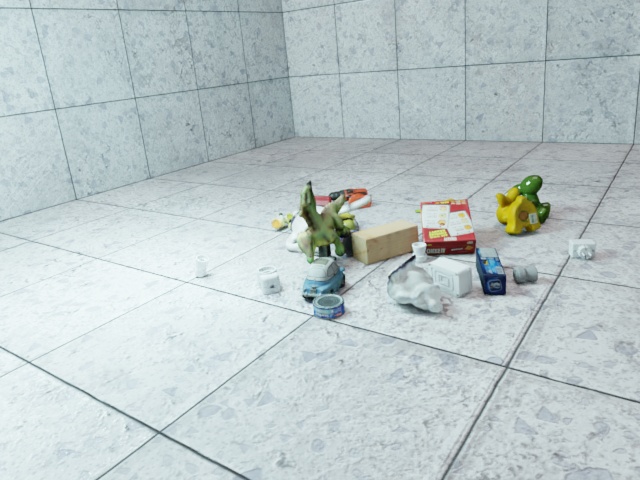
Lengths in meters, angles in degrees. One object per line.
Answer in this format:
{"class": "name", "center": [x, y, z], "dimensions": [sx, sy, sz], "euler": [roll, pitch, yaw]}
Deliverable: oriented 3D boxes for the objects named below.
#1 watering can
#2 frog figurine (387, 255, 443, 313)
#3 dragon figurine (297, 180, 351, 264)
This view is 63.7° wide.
{"class": "watering can", "center": [0.017, -0.075, 1.880], "dimensions": [0.349, 0.102, 0.227], "euler": [-34, 23, -6]}
{"class": "frog figurine", "center": [0.259, 0.137, 1.362], "dimensions": [0.138, 0.120, 0.161], "euler": [-14, 55, -49]}
{"class": "dragon figurine", "center": [0.005, -0.082, 1.620], "dimensions": [0.122, 0.237, 0.420], "euler": [-5, 44, 19]}
